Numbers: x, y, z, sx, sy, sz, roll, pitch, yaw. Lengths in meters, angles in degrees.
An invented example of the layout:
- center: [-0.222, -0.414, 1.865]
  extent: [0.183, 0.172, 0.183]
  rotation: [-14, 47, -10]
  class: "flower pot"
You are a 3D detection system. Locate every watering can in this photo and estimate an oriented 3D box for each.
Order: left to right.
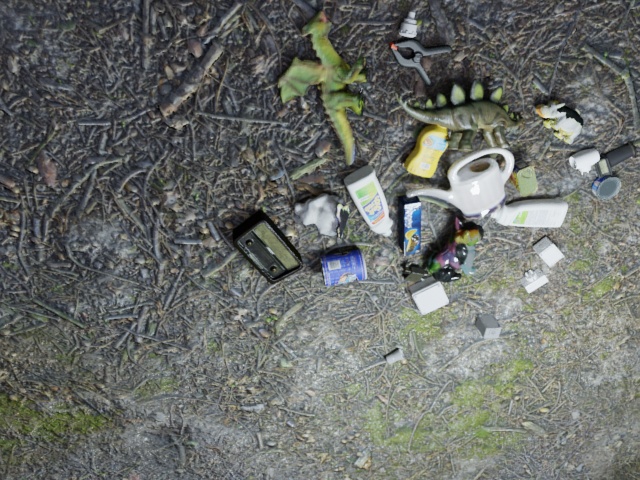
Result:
- center: [0.452, -0.157, 1.614]
  extent: [0.347, 0.106, 0.220]
  rotation: [-27, 122, 4]
  class: "watering can"

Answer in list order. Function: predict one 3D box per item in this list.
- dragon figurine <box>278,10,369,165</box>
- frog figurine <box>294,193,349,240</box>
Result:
- center: [0.005, -0.406, 1.411]
  extent: [0.243, 0.124, 0.402]
  rotation: [10, 118, 4]
  class: "dragon figurine"
- center: [0.005, -0.081, 1.602]
  extent: [0.160, 0.125, 0.134]
  rotation: [12, 136, 25]
  class: "frog figurine"
